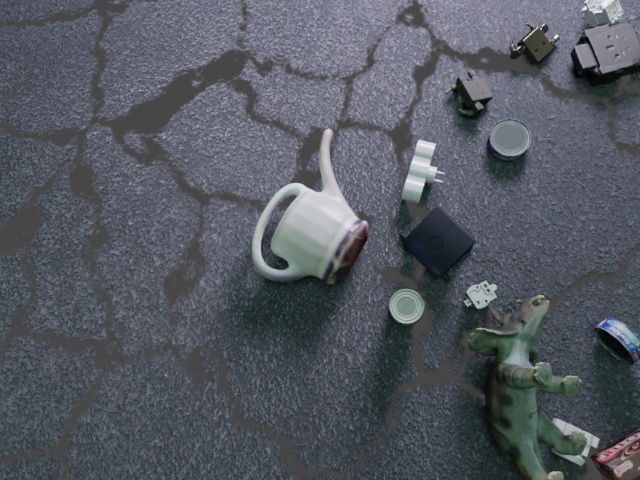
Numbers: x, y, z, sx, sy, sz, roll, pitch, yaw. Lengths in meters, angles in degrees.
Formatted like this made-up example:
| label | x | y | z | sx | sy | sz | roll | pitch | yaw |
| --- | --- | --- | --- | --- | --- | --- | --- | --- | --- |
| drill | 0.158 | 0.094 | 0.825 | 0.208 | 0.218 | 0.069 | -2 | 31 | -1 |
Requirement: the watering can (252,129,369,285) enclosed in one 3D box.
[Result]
| label | x | y | z | sx | sy | sz | roll | pitch | yaw |
| --- | --- | --- | --- | --- | --- | --- | --- | --- | --- |
| watering can | 0.003 | -0.054 | 1.079 | 0.225 | 0.103 | 0.350 | 30 | 82 | 13 |
